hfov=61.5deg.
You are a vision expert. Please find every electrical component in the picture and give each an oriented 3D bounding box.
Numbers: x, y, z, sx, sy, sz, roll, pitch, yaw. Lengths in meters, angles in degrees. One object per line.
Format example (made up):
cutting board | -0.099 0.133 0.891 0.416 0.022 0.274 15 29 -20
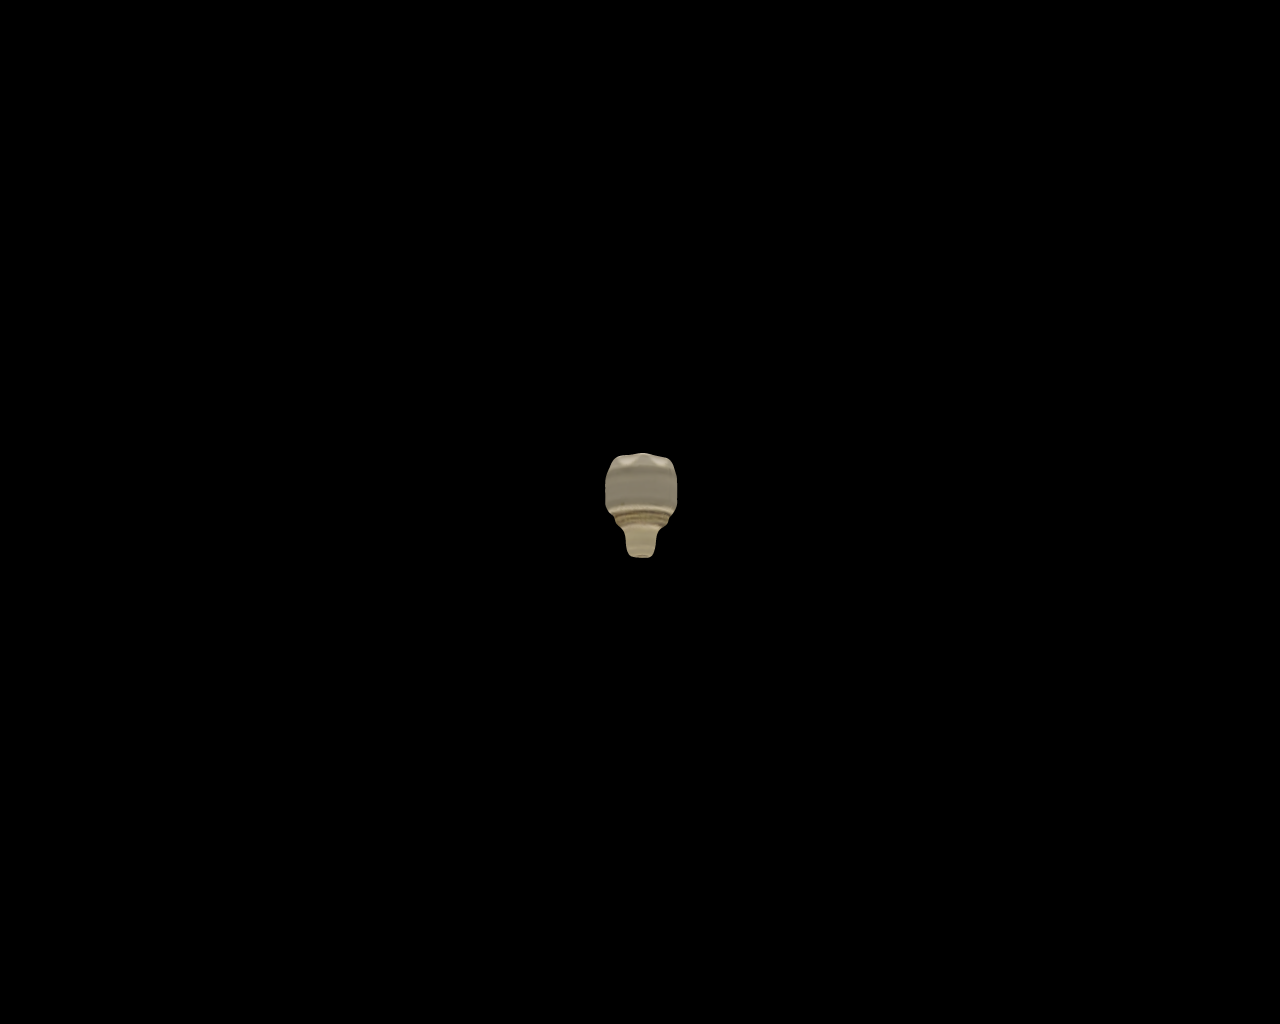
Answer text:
electrical component | 0.001 -0.003 0.650 0.043 0.062 0.043 0 -12 0
